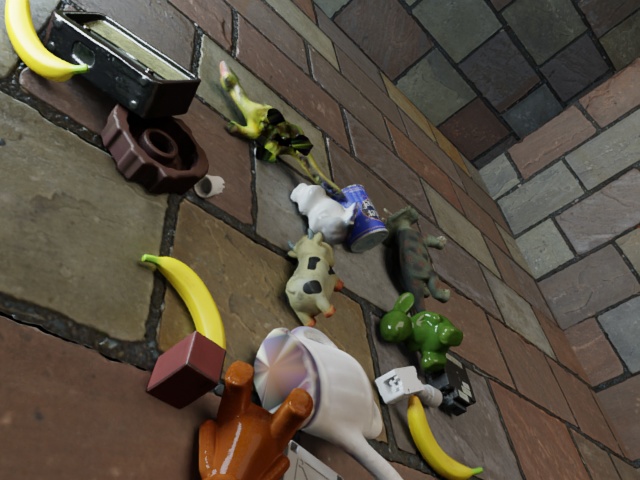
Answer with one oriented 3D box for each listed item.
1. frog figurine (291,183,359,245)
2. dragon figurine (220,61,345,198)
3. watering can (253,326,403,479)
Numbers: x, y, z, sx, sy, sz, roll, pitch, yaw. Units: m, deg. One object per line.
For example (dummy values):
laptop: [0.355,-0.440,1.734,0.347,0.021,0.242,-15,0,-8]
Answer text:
frog figurine: [0.004,-0.059,1.182,0.159,0.120,0.140,16,38,4]
dragon figurine: [-0.097,-0.270,1.259,0.405,0.121,0.248,41,20,-24]
watering can: [0.025,0.252,0.758,0.222,0.103,0.355,28,21,-42]
